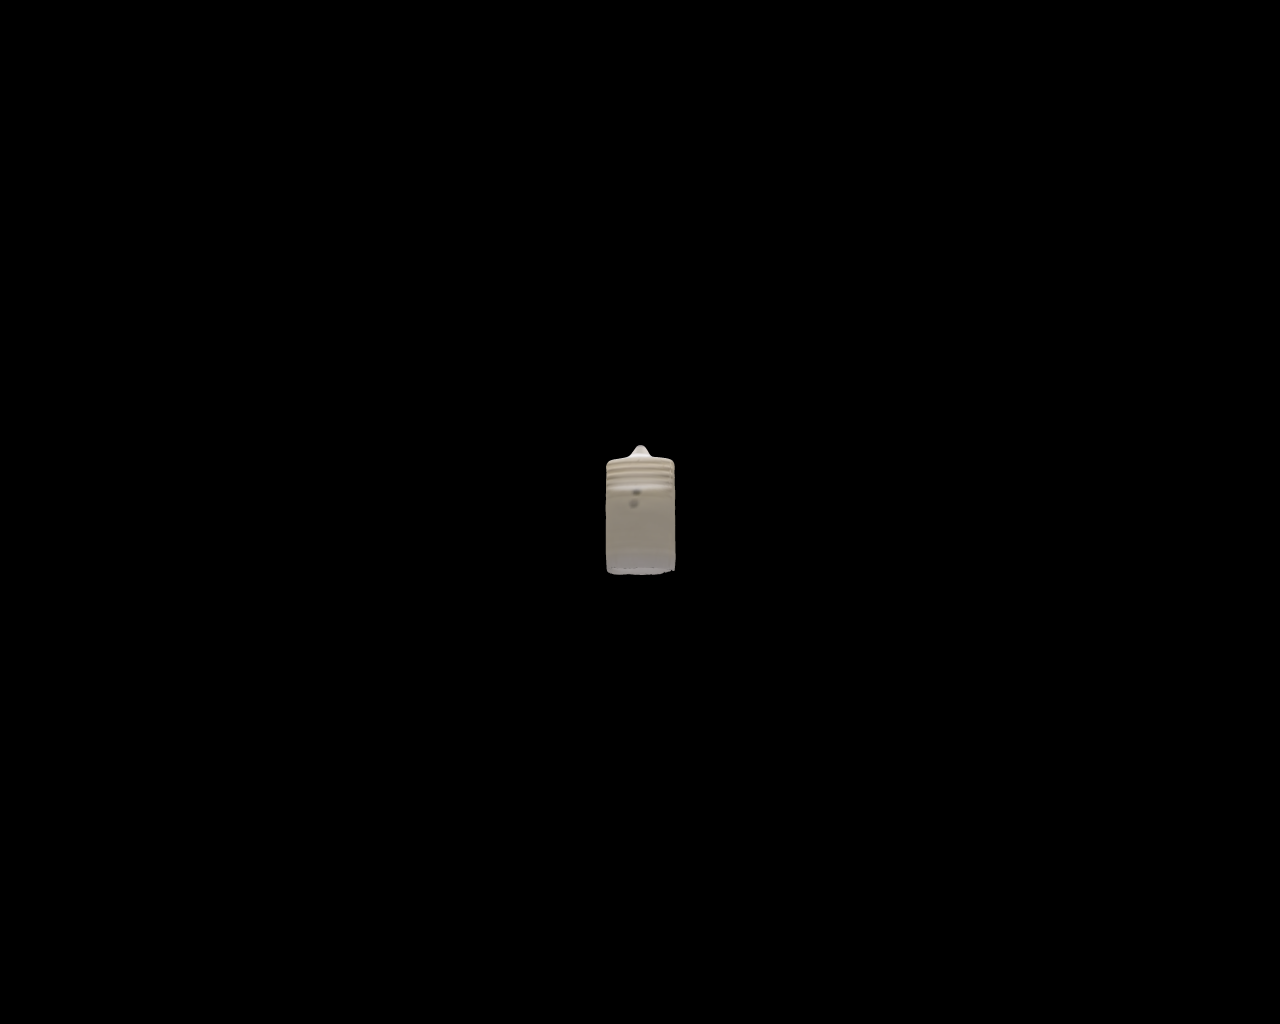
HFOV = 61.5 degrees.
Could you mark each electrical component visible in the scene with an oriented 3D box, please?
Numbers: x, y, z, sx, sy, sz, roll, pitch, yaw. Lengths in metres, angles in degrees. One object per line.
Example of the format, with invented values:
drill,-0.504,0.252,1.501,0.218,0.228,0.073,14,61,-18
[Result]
electrical component,0.001,-0.003,0.650,0.043,0.081,0.043,0,-9,0
